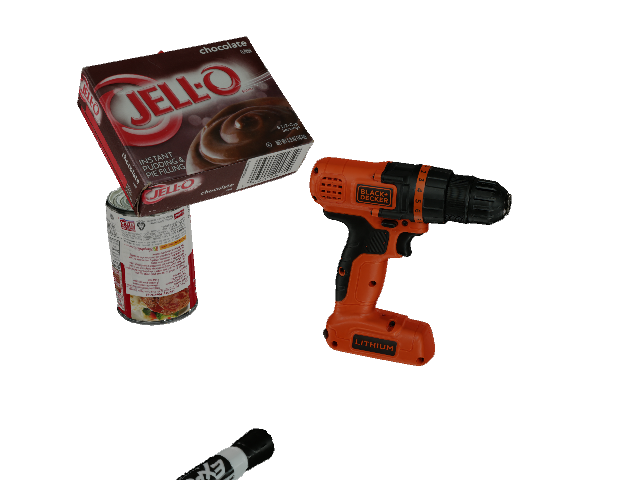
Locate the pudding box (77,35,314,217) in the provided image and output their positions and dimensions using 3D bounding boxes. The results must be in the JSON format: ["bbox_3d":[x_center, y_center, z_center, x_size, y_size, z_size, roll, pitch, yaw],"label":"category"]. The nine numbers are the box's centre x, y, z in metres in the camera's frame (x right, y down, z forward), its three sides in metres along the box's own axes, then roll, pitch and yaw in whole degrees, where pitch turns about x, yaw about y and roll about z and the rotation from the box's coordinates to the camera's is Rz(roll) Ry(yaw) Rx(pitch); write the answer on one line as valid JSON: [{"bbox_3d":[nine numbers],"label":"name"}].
[{"bbox_3d":[-0.075,-0.070,0.632,0.113,0.090,0.039,-16,-27,-31],"label":"pudding box"}]

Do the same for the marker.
[{"bbox_3d":[-0.061,0.124,0.542,0.020,0.020,0.120,0,14,33],"label":"marker"}]

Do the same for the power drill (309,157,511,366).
[{"bbox_3d":[0.077,0.019,0.991,0.185,0.188,0.057,9,19,17],"label":"power drill"}]

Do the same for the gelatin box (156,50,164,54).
[{"bbox_3d":[-0.146,-0.136,1.028,0.089,0.030,0.073,36,55,15],"label":"gelatin box"}]

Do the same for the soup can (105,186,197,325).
[{"bbox_3d":[-0.139,0.009,0.879,0.068,0.102,0.068,-1,25,0],"label":"soup can"}]
